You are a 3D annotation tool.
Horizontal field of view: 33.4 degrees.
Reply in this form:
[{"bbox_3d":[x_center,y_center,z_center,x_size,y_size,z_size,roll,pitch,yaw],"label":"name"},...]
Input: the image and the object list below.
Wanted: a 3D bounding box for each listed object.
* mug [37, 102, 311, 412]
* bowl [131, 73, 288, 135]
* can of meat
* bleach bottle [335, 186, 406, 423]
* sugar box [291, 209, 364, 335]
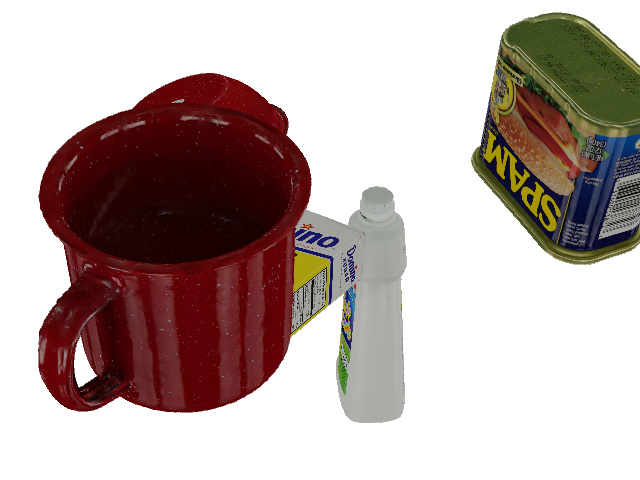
[{"bbox_3d":[-0.057,0.016,0.385,0.093,0.081,0.117,22,46,20],"label":"mug"},{"bbox_3d":[-0.111,-0.096,0.908,0.162,0.055,0.162,-16,32,10],"label":"bowl"},{"bbox_3d":[0.125,-0.053,0.536,0.057,0.084,0.102,-16,46,-19],"label":"can of meat"},{"bbox_3d":[0.050,0.055,1.018,0.068,0.251,0.102,-3,37,-3],"label":"bleach bottle"},{"bbox_3d":[-0.056,0.032,0.678,0.093,0.048,0.175,20,38,26],"label":"sugar box"}]
